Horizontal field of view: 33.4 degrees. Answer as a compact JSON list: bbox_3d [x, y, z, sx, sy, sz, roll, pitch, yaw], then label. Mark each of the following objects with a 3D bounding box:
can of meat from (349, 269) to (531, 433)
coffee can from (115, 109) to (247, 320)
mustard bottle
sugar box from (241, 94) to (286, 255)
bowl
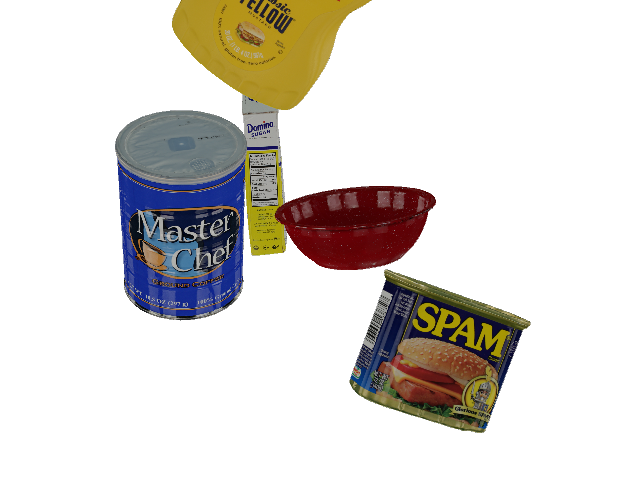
[{"bbox_3d":[0.078,0.076,0.720,0.102,0.084,0.057,20,2,-17],"label":"can of meat"},{"bbox_3d":[-0.113,-0.021,0.873,0.103,0.140,0.103,3,36,-2],"label":"coffee can"},{"bbox_3d":[-0.007,-0.167,0.615,0.192,0.096,0.058,-49,6,41],"label":"mustard bottle"},{"bbox_3d":[-0.066,-0.081,1.234,0.048,0.176,0.093,-5,26,-2],"label":"sugar box"},{"bbox_3d":[0.037,-0.010,1.067,0.162,0.055,0.162,-6,15,1],"label":"bowl"}]
